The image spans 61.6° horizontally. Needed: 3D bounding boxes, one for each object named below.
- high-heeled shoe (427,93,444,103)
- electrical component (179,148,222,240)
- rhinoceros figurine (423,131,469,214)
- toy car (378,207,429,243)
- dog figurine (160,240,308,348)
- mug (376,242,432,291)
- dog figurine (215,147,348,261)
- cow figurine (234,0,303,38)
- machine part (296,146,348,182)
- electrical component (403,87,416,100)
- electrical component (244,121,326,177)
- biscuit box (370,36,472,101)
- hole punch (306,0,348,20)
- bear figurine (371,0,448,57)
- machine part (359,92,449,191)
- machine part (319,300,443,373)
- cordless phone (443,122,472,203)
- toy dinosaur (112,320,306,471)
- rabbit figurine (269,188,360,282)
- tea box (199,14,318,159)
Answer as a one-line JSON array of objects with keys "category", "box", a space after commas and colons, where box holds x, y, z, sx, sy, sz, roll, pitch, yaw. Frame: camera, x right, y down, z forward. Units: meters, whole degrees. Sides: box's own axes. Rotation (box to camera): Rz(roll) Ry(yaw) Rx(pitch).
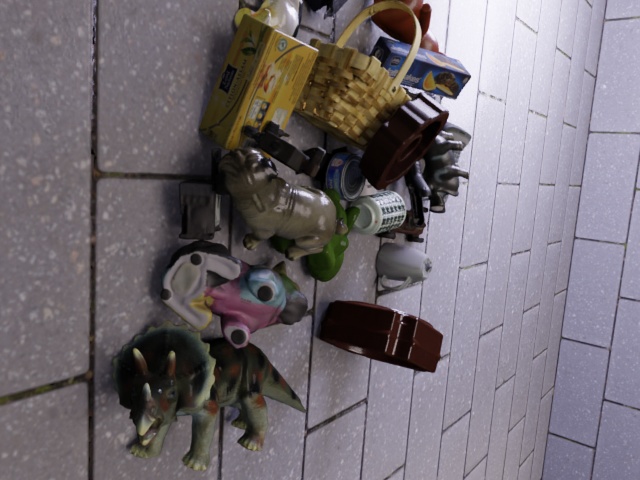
[{"category": "high-heeled shoe", "box": [0.204, -0.229, 1.143, 0.249, 0.086, 0.145, -30, 115, -33]}, {"category": "electrical component", "box": [-0.158, -0.063, 0.718, 0.075, 0.048, 0.119, -95, -173, -76]}, {"category": "rhinoceros figurine", "box": [0.267, -0.145, 1.192, 0.112, 0.073, 0.190, -16, 124, -4]}, {"category": "toy car", "box": [0.194, -0.040, 1.205, 0.202, 0.053, 0.089, 9, 88, -52]}, {"category": "dog figurine", "box": [-0.112, 0.069, 0.789, 0.108, 0.192, 0.219, -63, 175, 7]}, {"category": "mug", "box": [0.181, 0.060, 1.164, 0.109, 0.107, 0.080, -60, 137, -27]}, {"category": "dog figurine", "box": [-0.046, -0.054, 0.743, 0.190, 0.172, 0.121, 89, -2, -71]}, {"category": "cow figurine", "box": [-0.052, -0.351, 0.800, 0.098, 0.068, 0.167, 45, 66, -54]}, {"category": "machine part", "box": [0.014, -0.132, 0.962, 0.139, 0.039, 0.084, 1, 106, -54]}, {"category": "electrical component", "box": [0.140, -0.235, 1.037, 0.134, 0.058, 0.115, 11, 82, -16]}, {"category": "electrical component", "box": [-0.044, -0.125, 0.725, 0.045, 0.102, 0.078, -58, 157, 2]}, {"category": "biscuit box", "box": [0.191, -0.328, 1.031, 0.202, 0.063, 0.059, 4, 137, -29]}, {"category": "hole punch", "box": [0.013, -0.440, 0.865, 0.142, 0.092, 0.115, -60, 168, -28]}, {"category": "bear figurine", "box": [0.183, -0.426, 1.048, 0.195, 0.120, 0.132, 27, 73, -53]}, {"category": "machine part", "box": [0.141, -0.167, 0.923, 0.179, 0.056, 0.179, -43, 166, -14]}, {"category": "machine part", "box": [0.119, 0.183, 1.032, 0.200, 0.202, 0.087, 35, 68, -50]}, {"category": "cordless phone", "box": [0.279, -0.179, 1.259, 0.146, 0.089, 0.184, 4, 99, -53]}, {"category": "toy dinosaur", "box": [-0.143, 0.207, 0.780, 0.404, 0.131, 0.192, 3, 96, -59]}, {"category": "rabbit figurine", "box": [-0.002, -0.003, 0.936, 0.170, 0.121, 0.159, 76, 33, -55]}, {"category": "tea box", "box": [-0.085, -0.206, 0.742, 0.098, 0.068, 0.169, 4, 117, -54]}]
